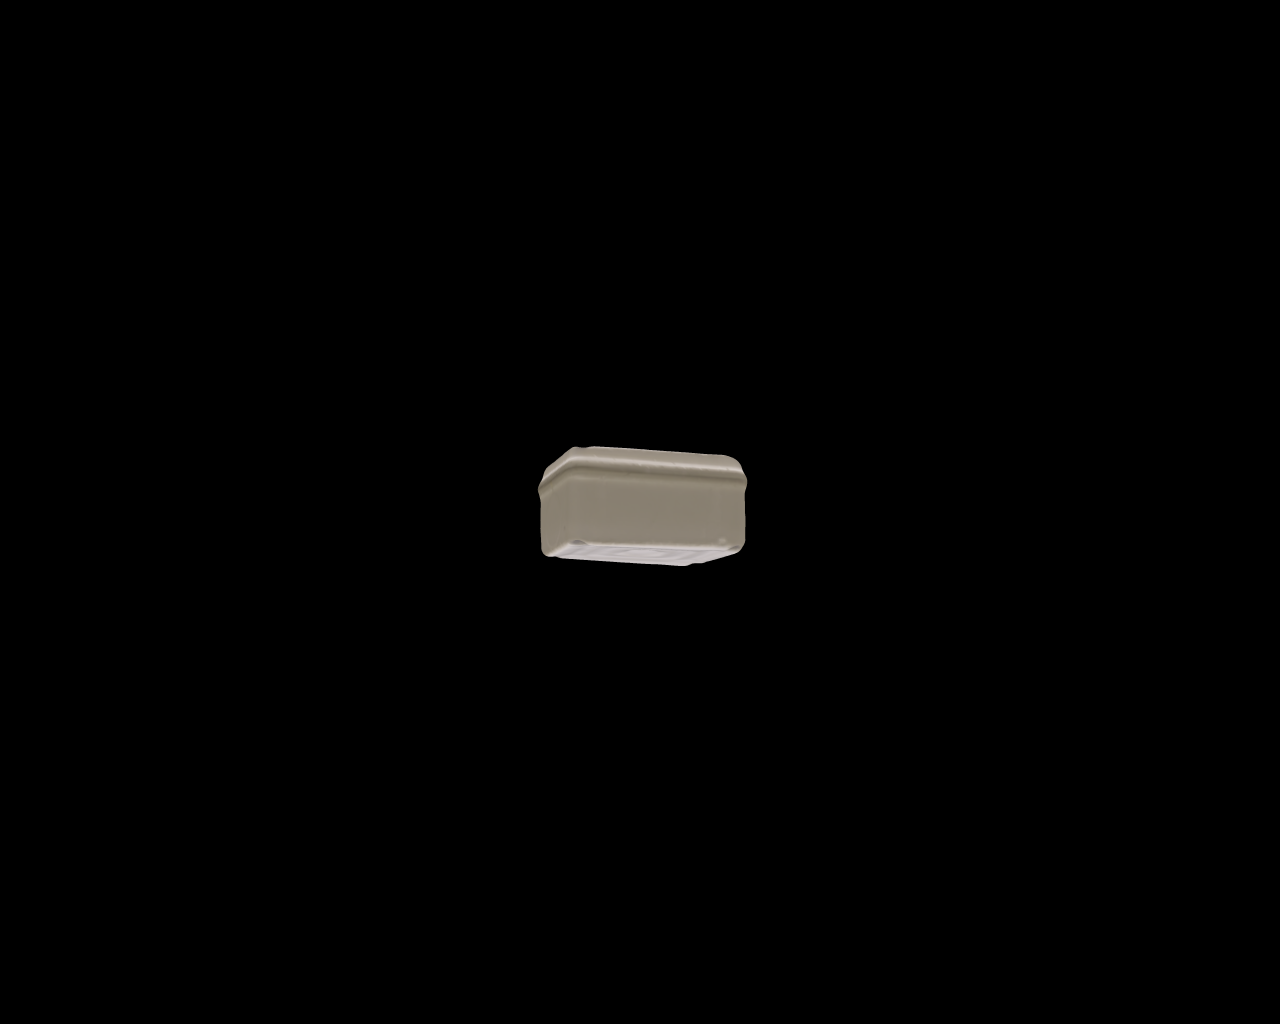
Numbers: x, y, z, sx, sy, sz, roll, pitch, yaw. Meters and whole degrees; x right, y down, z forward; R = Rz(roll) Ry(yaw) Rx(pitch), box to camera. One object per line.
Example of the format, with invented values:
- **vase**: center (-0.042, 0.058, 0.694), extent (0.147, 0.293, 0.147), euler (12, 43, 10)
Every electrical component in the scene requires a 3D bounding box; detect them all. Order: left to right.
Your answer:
- **electrical component**: center (0.001, -0.003, 0.650), extent (0.113, 0.057, 0.078), euler (4, -11, -20)
